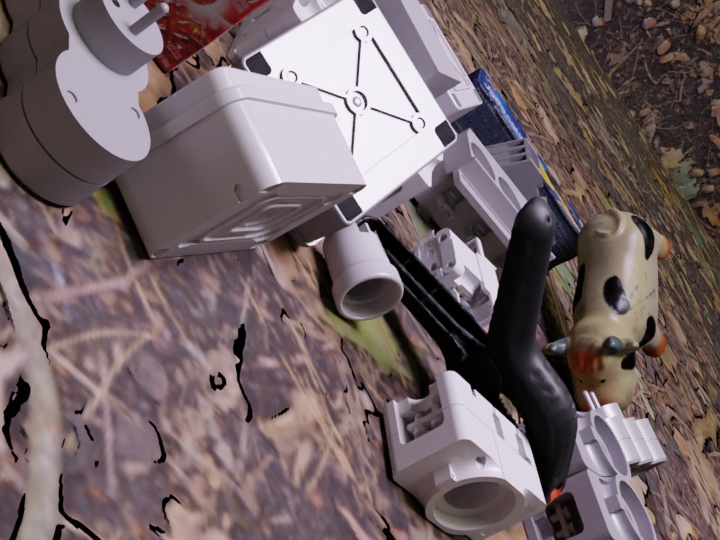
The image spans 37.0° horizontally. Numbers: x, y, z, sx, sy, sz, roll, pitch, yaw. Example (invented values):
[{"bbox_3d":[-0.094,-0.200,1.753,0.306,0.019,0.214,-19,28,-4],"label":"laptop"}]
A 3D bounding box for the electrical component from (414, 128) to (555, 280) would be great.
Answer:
[{"bbox_3d":[0.098,-0.046,0.874,0.121,0.063,0.078,46,25,-31],"label":"electrical component"}]

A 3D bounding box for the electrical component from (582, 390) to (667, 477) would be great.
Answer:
[{"bbox_3d":[0.204,0.134,0.889,0.138,0.052,0.073,17,47,-60],"label":"electrical component"}]

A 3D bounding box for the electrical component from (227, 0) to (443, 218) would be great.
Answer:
[{"bbox_3d":[-0.012,-0.119,0.725,0.150,0.062,0.089,50,23,-23],"label":"electrical component"}]

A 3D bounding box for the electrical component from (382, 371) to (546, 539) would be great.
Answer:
[{"bbox_3d":[0.059,0.108,0.599,0.089,0.050,0.055,43,25,-37],"label":"electrical component"}]

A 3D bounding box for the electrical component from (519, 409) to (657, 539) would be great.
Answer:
[{"bbox_3d":[0.157,0.174,0.719,0.089,0.062,0.150,35,32,-47],"label":"electrical component"}]

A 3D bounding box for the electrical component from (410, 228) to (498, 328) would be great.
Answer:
[{"bbox_3d":[0.067,0.008,0.763,0.064,0.042,0.081,42,26,-35],"label":"electrical component"}]

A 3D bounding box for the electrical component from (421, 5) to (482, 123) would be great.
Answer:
[{"bbox_3d":[0.051,-0.176,0.949,0.108,0.056,0.109,59,21,-1],"label":"electrical component"}]

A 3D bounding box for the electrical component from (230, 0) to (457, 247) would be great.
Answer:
[{"bbox_3d":[-0.016,-0.087,0.614,0.109,0.056,0.108,-40,102,-35],"label":"electrical component"}]

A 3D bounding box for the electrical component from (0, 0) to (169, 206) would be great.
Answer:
[{"bbox_3d":[-0.110,-0.098,0.459,0.052,0.074,0.138,39,29,-43],"label":"electrical component"}]

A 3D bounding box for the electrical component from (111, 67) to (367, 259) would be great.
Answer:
[{"bbox_3d":[-0.057,-0.049,0.510,0.057,0.078,0.113,65,21,6],"label":"electrical component"}]

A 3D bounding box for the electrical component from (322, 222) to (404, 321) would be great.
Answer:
[{"bbox_3d":[0.000,0.000,0.627,0.040,0.040,0.046,37,25,-46],"label":"electrical component"}]
